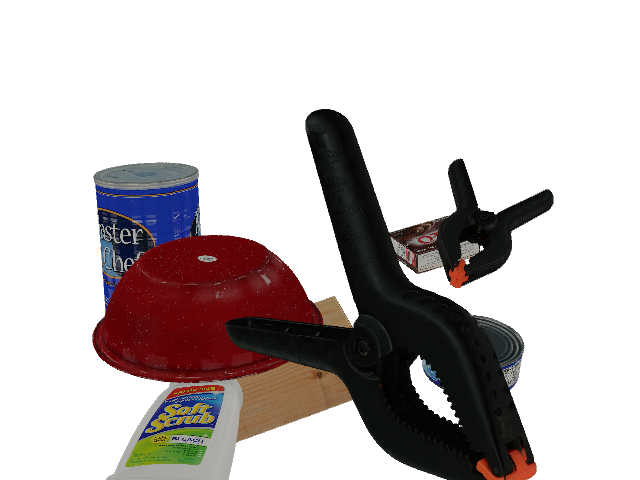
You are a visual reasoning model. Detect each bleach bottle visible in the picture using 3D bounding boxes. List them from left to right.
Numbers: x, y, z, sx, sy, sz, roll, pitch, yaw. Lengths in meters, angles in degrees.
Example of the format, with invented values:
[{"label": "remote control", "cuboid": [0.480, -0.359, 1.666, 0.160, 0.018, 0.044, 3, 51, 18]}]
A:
[{"label": "bleach bottle", "cuboid": [-0.129, 0.180, 0.998, 0.102, 0.068, 0.250, -1, 22, 2]}]

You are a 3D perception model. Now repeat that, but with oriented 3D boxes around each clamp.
[{"label": "clamp", "cuboid": [0.033, 0.041, 0.554, 0.036, 0.165, 0.210, -13, 41, -41]}, {"label": "clamp", "cuboid": [0.166, -0.022, 1.149, 0.120, 0.039, 0.171, 24, 48, 23]}]

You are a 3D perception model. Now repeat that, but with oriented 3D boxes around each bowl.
[{"label": "bowl", "cuboid": [-0.079, 0.037, 0.740, 0.162, 0.055, 0.162, -2, 21, 0]}]

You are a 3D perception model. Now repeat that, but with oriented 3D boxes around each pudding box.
[{"label": "pudding box", "cuboid": [0.169, 0.006, 1.602, 0.113, 0.039, 0.090, -18, 27, -20]}]

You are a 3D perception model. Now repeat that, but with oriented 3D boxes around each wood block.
[{"label": "wood block", "cuboid": [-0.060, 0.151, 1.200, 0.206, 0.091, 0.090, -19, 27, -7]}]

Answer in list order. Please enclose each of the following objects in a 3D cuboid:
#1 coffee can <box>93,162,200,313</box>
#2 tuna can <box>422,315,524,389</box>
[{"label": "coffee can", "cuboid": [-0.169, 0.000, 1.066, 0.103, 0.140, 0.103, -1, 15, 0]}, {"label": "tuna can", "cuboid": [0.131, 0.100, 0.925, 0.086, 0.034, 0.086, 3, 26, -2]}]
